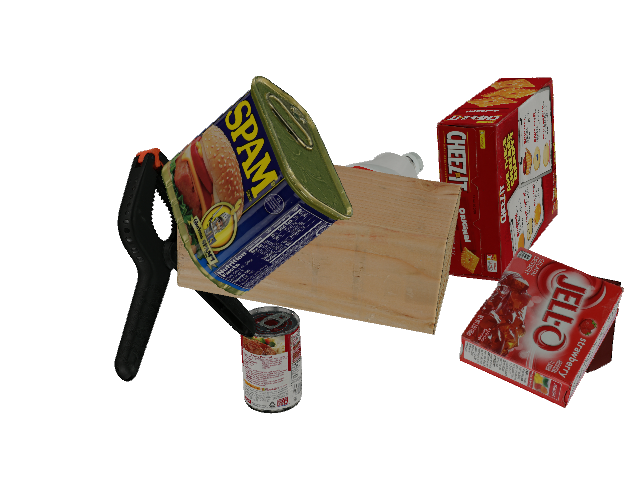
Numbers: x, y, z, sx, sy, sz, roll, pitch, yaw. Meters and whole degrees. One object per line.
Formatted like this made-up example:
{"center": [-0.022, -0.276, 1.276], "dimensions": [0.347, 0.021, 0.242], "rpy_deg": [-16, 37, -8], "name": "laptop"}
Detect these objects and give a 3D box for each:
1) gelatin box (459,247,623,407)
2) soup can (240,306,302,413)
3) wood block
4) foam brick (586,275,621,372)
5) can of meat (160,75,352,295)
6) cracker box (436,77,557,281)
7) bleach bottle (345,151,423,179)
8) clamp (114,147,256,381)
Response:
{"center": [0.140, 0.052, 0.675], "dimensions": [0.073, 0.030, 0.089], "rpy_deg": [24, 54, 23], "name": "gelatin box"}
{"center": [-0.055, 0.135, 1.205], "dimensions": [0.068, 0.102, 0.068], "rpy_deg": [-1, 24, 0], "name": "soup can"}
{"center": [-0.001, -0.003, 0.842], "dimensions": [0.206, 0.090, 0.090], "rpy_deg": [10, 31, 10], "name": "wood block"}
{"center": [0.234, 0.073, 0.967], "dimensions": [0.053, 0.078, 0.051], "rpy_deg": [13, 18, 36], "name": "foam brick"}
{"center": [-0.040, -0.031, 0.623], "dimensions": [0.084, 0.102, 0.057], "rpy_deg": [-39, -40, 20], "name": "can of meat"}
{"center": [0.192, -0.072, 1.137], "dimensions": [0.072, 0.164, 0.213], "rpy_deg": [4, 21, 27], "name": "cracker box"}
{"center": [0.024, -0.050, 1.299], "dimensions": [0.250, 0.068, 0.103], "rpy_deg": [-30, 44, -33], "name": "bleach bottle"}
{"center": [-0.135, 0.017, 1.016], "dimensions": [0.036, 0.210, 0.164], "rpy_deg": [-7, 0, 44], "name": "clamp"}
